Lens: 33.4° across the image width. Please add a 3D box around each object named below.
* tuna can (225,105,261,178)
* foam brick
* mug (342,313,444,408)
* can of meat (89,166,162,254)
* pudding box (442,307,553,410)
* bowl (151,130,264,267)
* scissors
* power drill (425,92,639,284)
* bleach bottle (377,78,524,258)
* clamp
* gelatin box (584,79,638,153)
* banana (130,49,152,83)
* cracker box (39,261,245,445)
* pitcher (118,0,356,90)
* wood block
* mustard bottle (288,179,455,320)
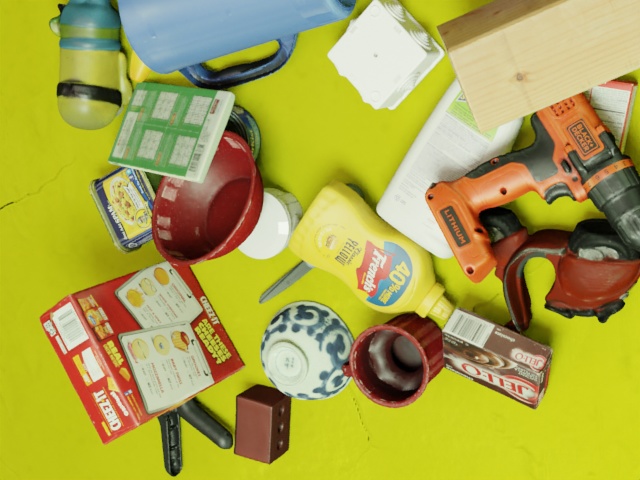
[{"bbox_3d":[-0.113,-0.117,1.255,0.086,0.033,0.086,6,103,26],"label":"tuna can"},{"bbox_3d":[-0.069,0.222,1.294,0.051,0.052,0.078,10,106,26],"label":"foam brick"},{"bbox_3d":[0.080,0.131,1.180,0.117,0.081,0.093,-18,92,29],"label":"mug"},{"bbox_3d":[-0.223,-0.047,1.315,0.084,0.057,0.102,-26,88,27],"label":"can of meat"},{"bbox_3d":[0.186,0.125,1.123,0.114,0.039,0.090,26,154,22],"label":"pudding box"},{"bbox_3d":[-0.116,-0.040,1.199,0.162,0.055,0.162,-19,60,35],"label":"bowl"},{"bbox_3d":[-0.008,0.002,1.235,0.202,0.016,0.096,-21,93,28],"label":"scissors"},{"bbox_3d":[0.210,-0.035,1.023,0.188,0.057,0.184,-31,69,13],"label":"power drill"},{"bbox_3d":[0.162,-0.109,1.100,0.102,0.068,0.251,35,111,8],"label":"bleach bottle"},{"bbox_3d":[-0.177,0.210,1.355,0.120,0.039,0.171,-22,90,29],"label":"clamp"},{"bbox_3d":[0.269,-0.118,1.060,0.073,0.030,0.089,13,106,24],"label":"gelatin box"},{"bbox_3d":[-0.213,-0.289,1.262,0.069,0.037,0.198,-12,99,7],"label":"banana"},{"bbox_3d":[-0.205,0.123,1.251,0.072,0.213,0.164,-32,85,31],"label":"cracker box"},{"bbox_3d":[-0.083,-0.261,1.167,0.243,0.149,0.145,-8,82,25],"label":"pitcher"},{"bbox_3d":[0.223,-0.189,0.985,0.206,0.090,0.091,-22,114,10],"label":"wood block"},{"bbox_3d":[0.065,0.025,1.167,0.191,0.058,0.096,36,118,6],"label":"mustard bottle"}]
